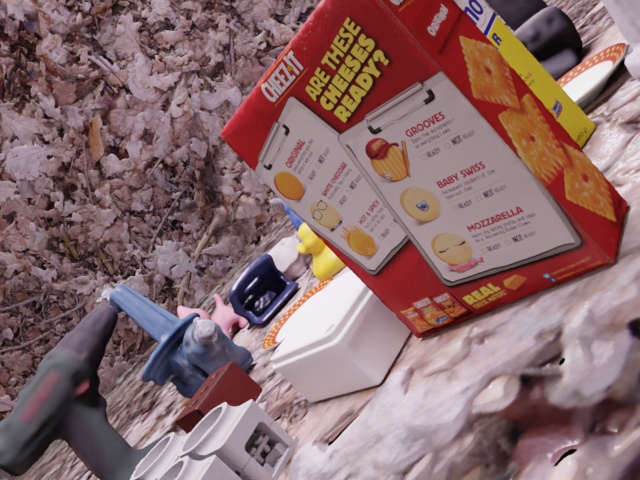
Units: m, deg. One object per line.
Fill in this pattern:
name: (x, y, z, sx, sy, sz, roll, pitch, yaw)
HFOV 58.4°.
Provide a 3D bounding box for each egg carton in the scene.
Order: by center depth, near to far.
egg carton: (-0.086, 0.061, 1.110, 0.150, 0.069, 0.107, -42, 8, 18)

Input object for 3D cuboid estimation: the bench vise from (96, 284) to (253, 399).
bench vise: (-0.204, 0.125, 0.812, 0.207, 0.220, 0.122, -39, 10, 35)

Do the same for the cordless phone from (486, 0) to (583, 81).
cordless phone: (0.241, -0.275, 0.763, 0.147, 0.185, 0.094, -40, 9, 28)

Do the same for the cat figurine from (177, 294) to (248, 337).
cat figurine: (-0.214, 0.156, 1.086, 0.067, 0.118, 0.128, -36, 11, 47)

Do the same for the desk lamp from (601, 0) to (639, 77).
desk lamp: (0.248, -0.248, 0.471, 0.118, 0.213, 0.203, -42, 8, 14)

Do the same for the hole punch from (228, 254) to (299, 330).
hole punch: (-0.108, 0.089, 0.991, 0.109, 0.091, 0.101, -47, 8, -22)

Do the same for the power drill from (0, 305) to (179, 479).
power drill: (-0.290, 0.228, 0.750, 0.075, 0.208, 0.230, -34, 13, 51)

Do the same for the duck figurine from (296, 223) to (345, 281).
duck figurine: (0.008, 0.003, 0.864, 0.104, 0.086, 0.078, -38, 10, 37)

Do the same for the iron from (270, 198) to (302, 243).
iron: (0.036, -0.099, 1.060, 0.258, 0.141, 0.118, -46, 8, -12)
